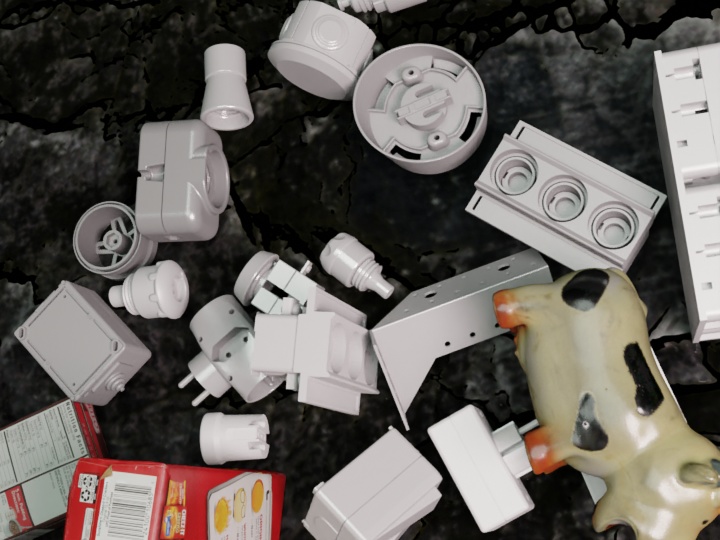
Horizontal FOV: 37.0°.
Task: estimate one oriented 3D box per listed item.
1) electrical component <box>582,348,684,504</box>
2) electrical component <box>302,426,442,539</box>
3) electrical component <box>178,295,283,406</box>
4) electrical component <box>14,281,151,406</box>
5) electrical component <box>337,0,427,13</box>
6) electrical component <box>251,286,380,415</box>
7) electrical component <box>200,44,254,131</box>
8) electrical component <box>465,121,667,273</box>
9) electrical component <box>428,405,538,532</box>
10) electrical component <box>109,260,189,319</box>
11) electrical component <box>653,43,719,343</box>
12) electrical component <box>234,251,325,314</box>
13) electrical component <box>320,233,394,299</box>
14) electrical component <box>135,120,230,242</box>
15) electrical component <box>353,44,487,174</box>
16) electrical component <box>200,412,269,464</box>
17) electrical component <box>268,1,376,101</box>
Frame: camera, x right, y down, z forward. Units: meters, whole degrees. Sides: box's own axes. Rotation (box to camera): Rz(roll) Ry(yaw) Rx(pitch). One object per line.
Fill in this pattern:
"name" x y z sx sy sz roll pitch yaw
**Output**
"electrical component" 0.180 0.097 0.758 0.079 0.063 0.121 -24 73 9
"electrical component" 0.016 0.165 0.775 0.096 0.061 0.061 -34 68 -32
"electrical component" -0.108 0.074 0.849 0.079 0.043 0.077 -41 72 3
"electrical component" -0.217 0.065 0.870 0.096 0.061 0.061 44 91 19
"electrical component" 0.020 -0.230 0.881 0.078 0.040 0.040 -16 75 11
"electrical component" -0.031 0.062 0.790 0.063 0.121 0.078 1 79 18
"electrical component" -0.112 -0.155 0.900 0.044 0.044 0.065 -8 72 13
"electrical component" 0.152 -0.046 0.796 0.121 0.063 0.078 31 87 18
"electrical component" 0.104 0.134 0.778 0.076 0.047 0.083 -31 73 7
"electrical component" -0.174 0.019 0.879 0.062 0.048 0.048 -7 77 21
"electrical component" 0.250 -0.051 0.749 0.060 0.105 0.186 -9 76 13
"electrical component" -0.065 0.016 0.849 0.055 0.048 0.066 33 88 11
"electrical component" 0.000 0.000 0.841 0.061 0.035 0.035 38 90 16
"electrical component" -0.145 -0.073 0.884 0.059 0.054 0.095 -2 78 14
"electrical component" 0.050 -0.124 0.838 0.099 0.064 0.099 -3 78 14
"electrical component" -0.097 0.130 0.837 0.046 0.040 0.040 -4 77 8
"electrical component" -0.029 -0.174 0.862 0.080 0.080 0.051 20 79 18
